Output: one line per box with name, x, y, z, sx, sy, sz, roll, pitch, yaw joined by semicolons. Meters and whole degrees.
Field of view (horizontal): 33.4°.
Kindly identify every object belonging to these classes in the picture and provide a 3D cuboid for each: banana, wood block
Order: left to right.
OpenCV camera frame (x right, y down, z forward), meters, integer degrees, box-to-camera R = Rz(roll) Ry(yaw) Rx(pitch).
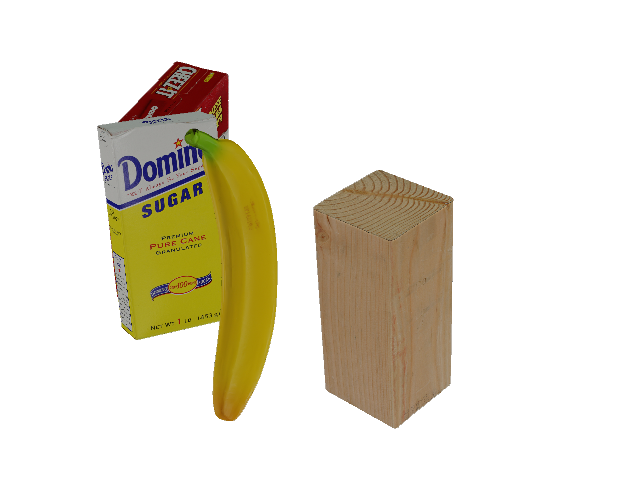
banana;-0.056;0.017;0.693;0.037;0.198;0.069;10;24;41
wood block;0.060;0.054;0.972;0.091;0.206;0.090;25;42;37

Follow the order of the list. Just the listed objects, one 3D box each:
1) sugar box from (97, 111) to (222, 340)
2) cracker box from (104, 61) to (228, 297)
sugar box;-0.127;-0.014;0.889;0.093;0.176;0.048;-12;20;-25
cracker box;-0.160;-0.056;1.132;0.072;0.214;0.164;16;43;14
